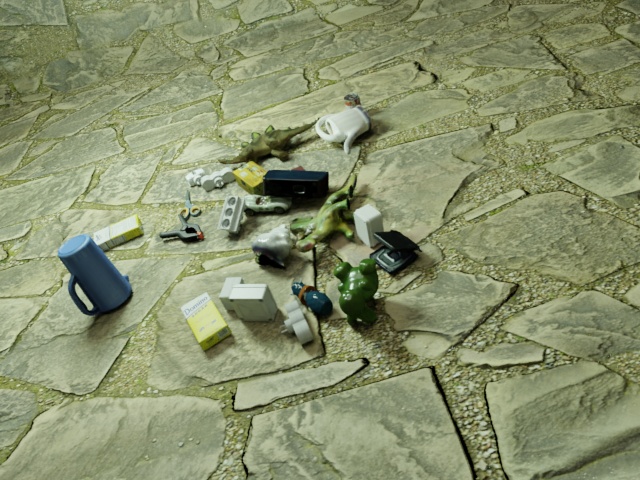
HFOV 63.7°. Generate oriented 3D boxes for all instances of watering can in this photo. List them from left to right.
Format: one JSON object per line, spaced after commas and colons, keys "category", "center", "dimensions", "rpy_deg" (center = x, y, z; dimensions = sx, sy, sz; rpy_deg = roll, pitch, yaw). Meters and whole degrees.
{"category": "watering can", "center": [0.118, -0.448, 2.093], "dimensions": [0.225, 0.101, 0.354], "rpy_deg": [-25, 39, -11]}

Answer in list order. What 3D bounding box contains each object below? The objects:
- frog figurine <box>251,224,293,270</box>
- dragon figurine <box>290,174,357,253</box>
{"category": "frog figurine", "center": [-0.143, 0.002, 1.655], "dimensions": [0.136, 0.121, 0.163], "rpy_deg": [-9, 48, 40]}
{"category": "dragon figurine", "center": [0.005, -0.087, 1.729], "dimensions": [0.242, 0.120, 0.420], "rpy_deg": [-14, 30, 17]}
